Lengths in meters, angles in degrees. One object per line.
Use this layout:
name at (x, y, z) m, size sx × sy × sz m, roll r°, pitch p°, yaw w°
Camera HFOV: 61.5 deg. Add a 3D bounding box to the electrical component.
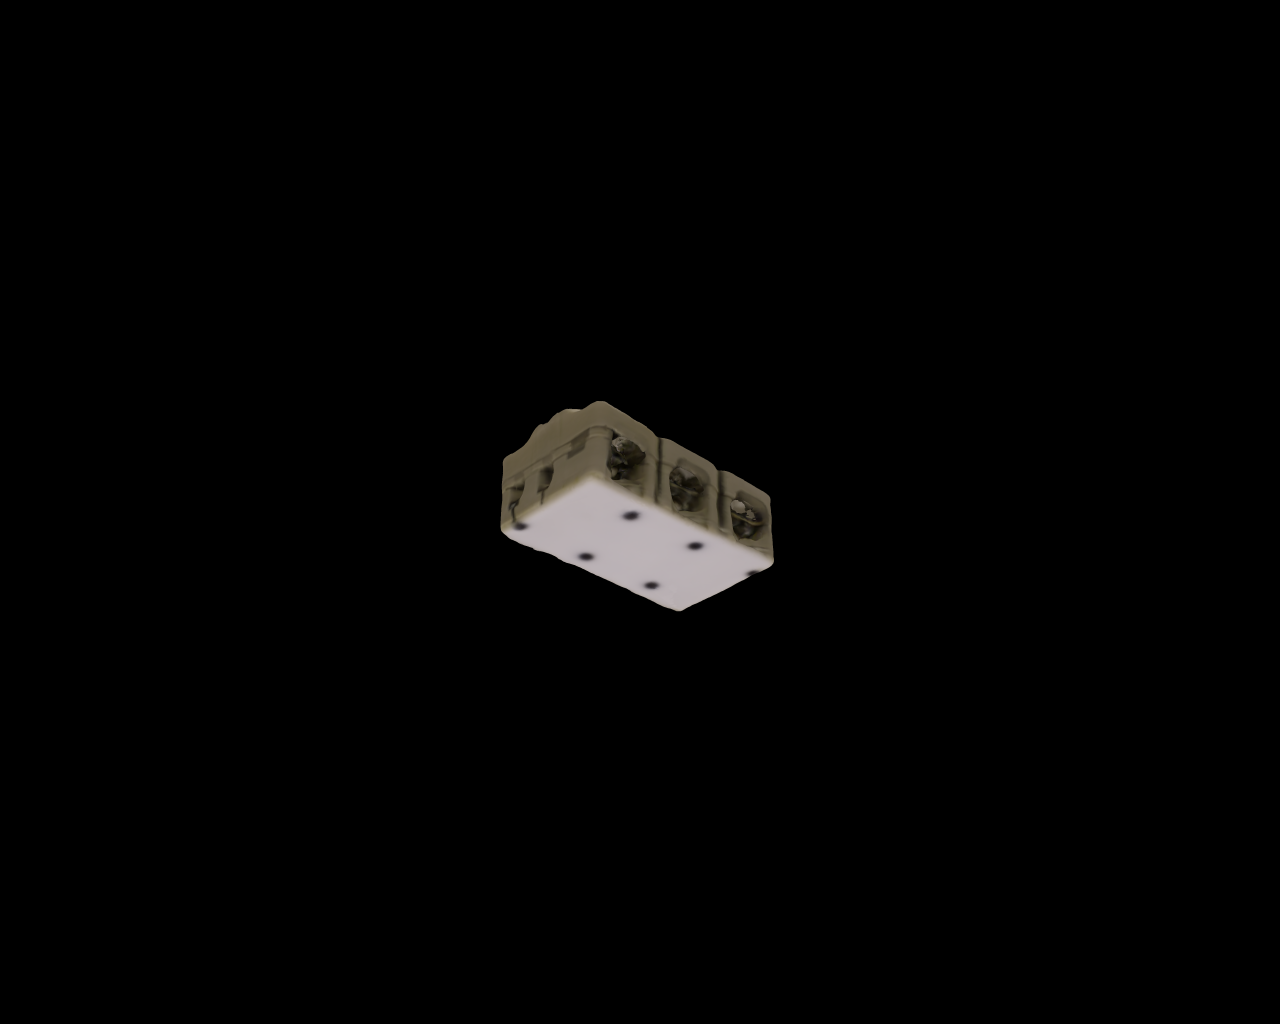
electrical component at (0.001, -0.003, 0.650) m, size 0.150 × 0.062 × 0.089 m, roll 27°, pitch -41°, yaw -36°
